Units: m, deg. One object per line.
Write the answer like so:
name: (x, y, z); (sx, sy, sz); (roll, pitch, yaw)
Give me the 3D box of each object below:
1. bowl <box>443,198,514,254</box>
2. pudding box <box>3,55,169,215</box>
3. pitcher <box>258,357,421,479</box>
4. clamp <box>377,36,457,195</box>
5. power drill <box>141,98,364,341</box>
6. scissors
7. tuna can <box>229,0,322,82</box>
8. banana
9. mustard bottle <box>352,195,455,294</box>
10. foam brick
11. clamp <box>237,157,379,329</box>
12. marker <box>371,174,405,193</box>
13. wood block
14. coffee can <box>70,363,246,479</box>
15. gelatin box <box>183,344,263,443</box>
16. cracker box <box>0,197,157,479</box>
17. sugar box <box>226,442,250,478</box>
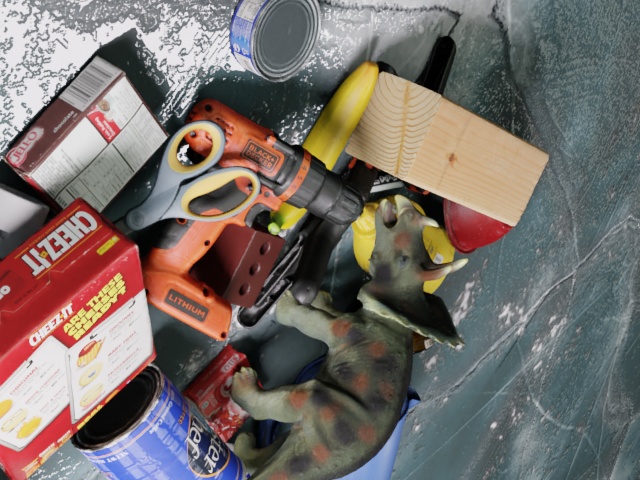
bowl: (0.205, -0.060, 1.280); (0.161, 0.055, 0.162); (-17, 110, -57)
pudding box: (-0.182, -0.074, 0.843); (0.113, 0.039, 0.090); (-49, 148, -13)
pitcher: (0.017, 0.266, 1.277); (0.144, 0.149, 0.243); (-44, 148, -47)
clamp: (0.112, -0.136, 1.160); (0.120, 0.039, 0.171); (-31, 130, -28)
power drill: (-0.072, -0.008, 0.956); (0.184, 0.057, 0.187); (30, 91, -20)
scissors: (-0.150, -0.039, 0.890); (0.201, 0.016, 0.096); (-15, 99, -9)
tuna can: (-0.039, -0.186, 0.945); (0.086, 0.034, 0.086); (-30, 136, -35)
banana: (0.002, -0.085, 1.049); (0.037, 0.070, 0.197); (31, 80, -14)
mustard bottle: (0.087, 0.002, 1.217); (0.096, 0.058, 0.191); (-58, 145, -2)
foam brick: (-0.080, 0.018, 1.027); (0.052, 0.051, 0.078); (20, 98, -55)
clamp: (-0.007, 0.001, 1.081); (0.036, 0.165, 0.209); (39, 58, -13)
marker: (0.072, -0.064, 1.185); (0.120, 0.020, 0.020); (-12, 123, -47)
wood block: (0.137, -0.091, 1.111); (0.205, 0.090, 0.091); (18, 99, -47)
coffee can: (-0.148, 0.197, 0.988); (0.102, 0.103, 0.140); (-46, 121, -19)
gelatin box: (-0.099, 0.164, 1.127); (0.073, 0.030, 0.089); (-45, 143, -21)
cracker box: (-0.215, 0.084, 0.837); (0.164, 0.072, 0.214); (-43, 162, -23)
sugar box: (-0.103, 0.293, 1.106); (0.176, 0.093, 0.048); (-62, 159, -45)
